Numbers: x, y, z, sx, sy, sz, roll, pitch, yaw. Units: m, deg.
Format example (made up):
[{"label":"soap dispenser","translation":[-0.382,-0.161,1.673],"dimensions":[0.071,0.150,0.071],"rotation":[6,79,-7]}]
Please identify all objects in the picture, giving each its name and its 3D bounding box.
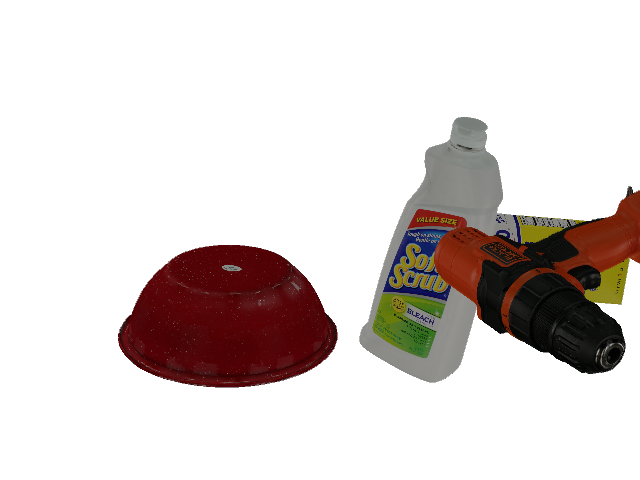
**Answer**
[{"label":"power drill","translation":[0.199,0.023,0.751],"dimensions":[0.187,0.057,0.185],"rotation":[-13,28,-23]},{"label":"bowl","translation":[-0.066,0.045,0.779],"dimensions":[0.162,0.055,0.162],"rotation":[2,22,-1]},{"label":"bleach bottle","translation":[0.105,0.004,0.973],"dimensions":[0.103,0.251,0.067],"rotation":[28,36,29]},{"label":"sugar box","translation":[0.270,0.021,1.257],"dimensions":[0.176,0.093,0.048],"rotation":[3,21,-1]}]
